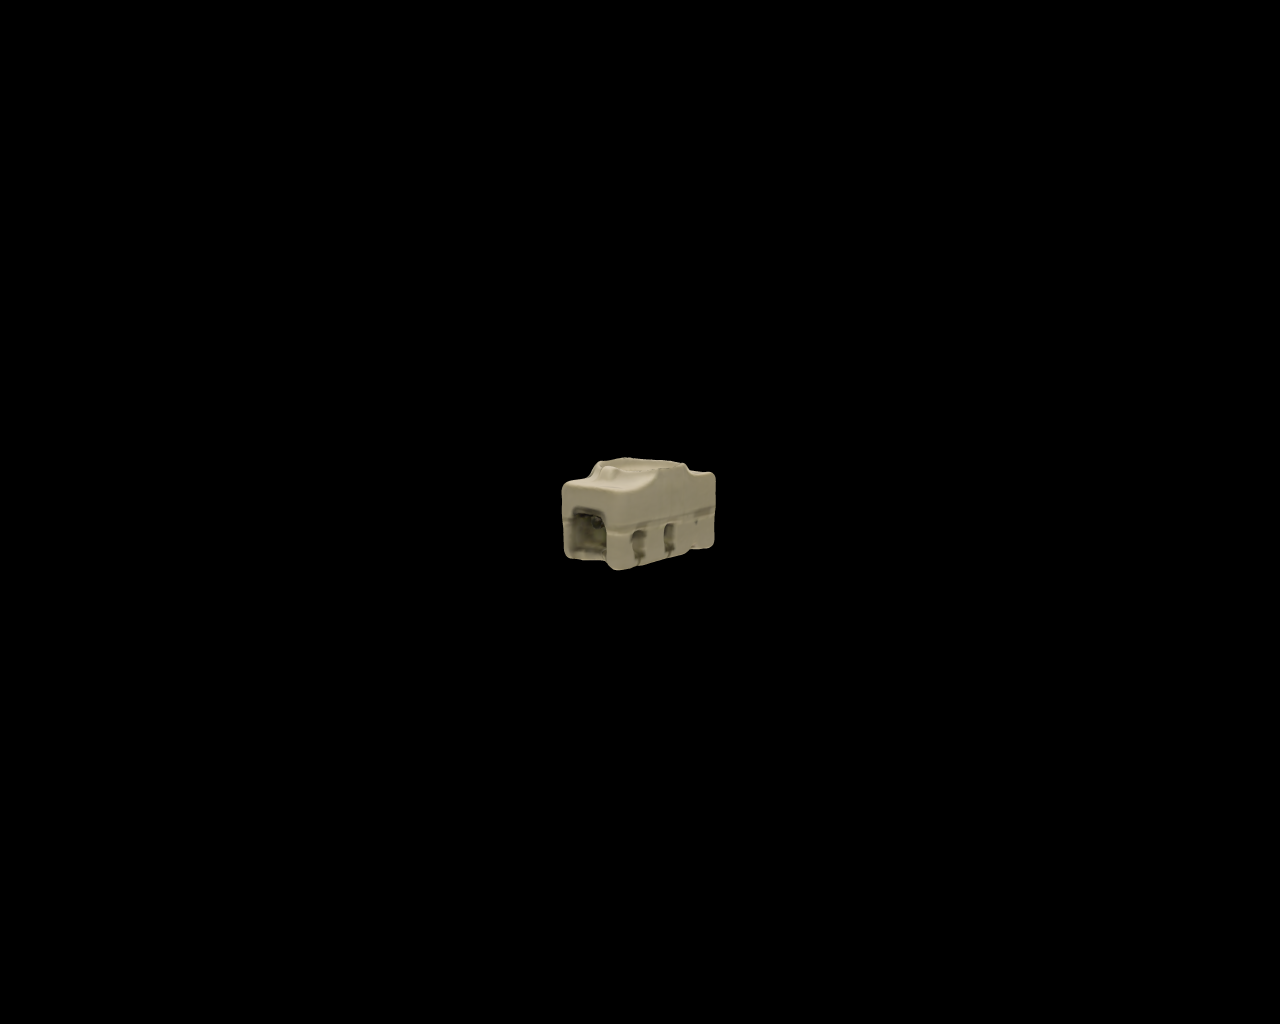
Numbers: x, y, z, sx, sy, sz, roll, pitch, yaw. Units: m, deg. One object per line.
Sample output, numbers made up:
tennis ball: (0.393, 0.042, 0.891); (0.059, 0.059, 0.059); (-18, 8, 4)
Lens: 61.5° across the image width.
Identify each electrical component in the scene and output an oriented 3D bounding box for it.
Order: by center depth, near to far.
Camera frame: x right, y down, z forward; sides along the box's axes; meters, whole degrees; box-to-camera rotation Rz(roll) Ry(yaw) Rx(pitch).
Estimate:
electrical component: (0.001, -0.003, 0.650); (0.050, 0.055, 0.090); (10, 15, 42)
